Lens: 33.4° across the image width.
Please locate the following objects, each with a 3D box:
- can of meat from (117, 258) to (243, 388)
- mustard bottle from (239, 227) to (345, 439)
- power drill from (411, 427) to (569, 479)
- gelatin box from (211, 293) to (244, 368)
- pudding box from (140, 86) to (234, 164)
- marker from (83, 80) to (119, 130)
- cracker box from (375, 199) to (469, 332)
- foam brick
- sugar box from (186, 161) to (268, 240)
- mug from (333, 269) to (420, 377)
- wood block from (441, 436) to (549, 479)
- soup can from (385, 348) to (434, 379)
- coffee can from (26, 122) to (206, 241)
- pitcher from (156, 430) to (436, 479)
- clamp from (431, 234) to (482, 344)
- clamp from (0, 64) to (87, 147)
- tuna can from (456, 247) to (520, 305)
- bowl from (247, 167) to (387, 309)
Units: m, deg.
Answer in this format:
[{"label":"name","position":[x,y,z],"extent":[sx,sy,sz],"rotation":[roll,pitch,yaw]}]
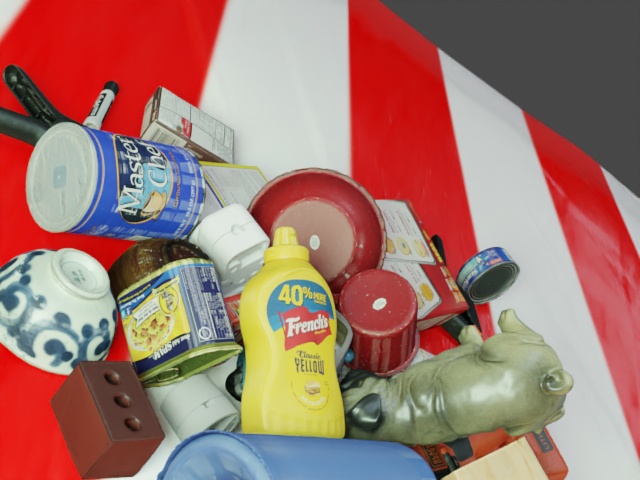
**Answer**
[{"label":"can of meat","position":[-0.124,0.072,0.916],"extent":[0.057,0.102,0.084],"rotation":[2,65,-51]},{"label":"mustard bottle","position":[-0.026,0.081,0.938],"extent":[0.096,0.058,0.191],"rotation":[12,67,-39]},{"label":"power drill","position":[0.164,0.237,1.087],"extent":[0.187,0.057,0.184],"rotation":[-5,57,-37]},{"label":"gelatin box","position":[-0.092,0.086,0.977],"extent":[0.030,0.089,0.073],"rotation":[52,28,15]},{"label":"pudding box","position":[-0.157,-0.125,1.276],"extent":[0.113,0.039,0.090],"rotation":[32,27,-23]},{"label":"marker","position":[-0.248,-0.152,1.214],"extent":[0.020,0.020,0.121],"rotation":[33,27,-16]},{"label":"cracker box","position":[0.070,0.036,1.274],"extent":[0.213,0.072,0.164],"rotation":[-6,64,-56]},{"label":"foam brick","position":[-0.167,0.140,0.834],"extent":[0.052,0.051,0.078],"rotation":[8,42,-48]},{"label":"sugar box","position":[-0.117,-0.042,1.194],"extent":[0.175,0.048,0.093],"rotation":[-1,50,-50]},{"label":"mug","position":[0.047,0.080,1.100],"extent":[0.117,0.081,0.093],"rotation":[14,58,11]},{"label":"wood block","position":[0.183,0.296,0.955],"extent":[0.090,0.091,0.206],"rotation":[-18,71,-30]},{"label":"soup can","position":[0.105,0.153,1.168],"extent":[0.102,0.069,0.068],"rotation":[29,29,-23]},{"label":"coffee can","position":[-0.196,-0.052,1.033],"extent":[0.140,0.103,0.103],"rotation":[8,41,-49]},{"label":"pitcher","position":[0.001,0.221,0.845],"extent":[0.242,0.145,0.149],"rotation":[11,45,-51]},{"label":"clamp","position":[0.156,0.055,1.426],"extent":[0.164,0.036,0.210],"rotation":[4,44,-51]},{"label":"clamp","position":[-0.274,-0.116,1.100],"extent":[0.171,0.039,0.120],"rotation":[34,33,-22]},{"label":"tuna can","position":[0.233,0.050,1.483],"extent":[0.085,0.086,0.034],"rotation":[12,37,-46]},{"label":"bowl","position":[-0.007,0.001,1.135],"extent":[0.162,0.162,0.055],"rotation":[42,1,0]}]
